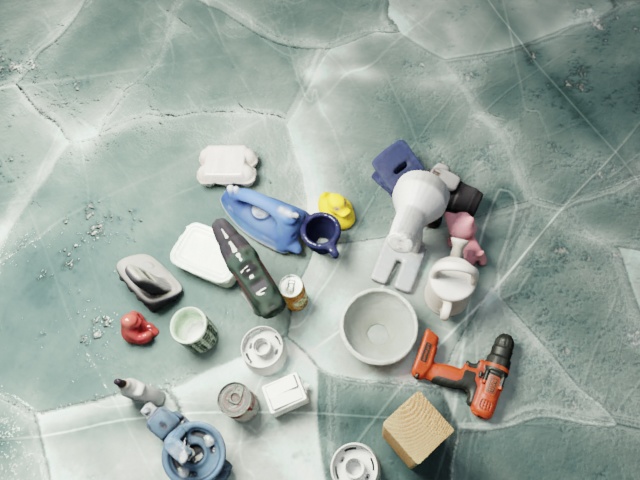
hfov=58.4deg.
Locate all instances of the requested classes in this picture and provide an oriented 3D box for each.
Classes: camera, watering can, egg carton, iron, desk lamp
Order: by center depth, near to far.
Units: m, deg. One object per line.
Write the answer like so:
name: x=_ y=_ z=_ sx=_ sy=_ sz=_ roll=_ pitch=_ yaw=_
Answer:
watering can: x=0.276 y=0.079 z=1.200 sx=0.101 sy=0.194 sz=0.173 roll=-8 pitch=66 yaw=1
desk lamp: x=0.193 y=-0.018 z=1.238 sx=0.117 sy=0.214 sz=0.203 roll=19 pitch=69 yaw=13
camera: x=0.298 y=-0.098 z=1.326 sx=0.136 sy=0.101 sz=0.143 roll=25 pitch=71 yaw=15
iron: x=-0.140 y=-0.073 z=1.329 sx=0.257 sy=0.141 sz=0.119 roll=25 pitch=71 yaw=15
egg carton: x=-0.229 y=-0.182 z=1.424 sx=0.150 sy=0.069 sz=0.107 roll=0 pitch=66 yaw=5

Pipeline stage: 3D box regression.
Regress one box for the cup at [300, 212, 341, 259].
cup: x=0.012 y=0.005 z=1.308 sx=0.092 sy=0.095 sz=0.117 roll=-30 pitch=67 yaw=-8

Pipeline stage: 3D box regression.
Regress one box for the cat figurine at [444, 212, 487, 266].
cat figurine: x=0.327 y=-0.008 z=1.275 sx=0.067 sy=0.118 sz=0.127 roll=-25 pitch=67 yaw=-6

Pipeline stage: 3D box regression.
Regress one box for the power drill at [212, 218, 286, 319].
power drill: x=-0.147 y=0.079 z=1.226 sx=0.076 sy=0.208 sz=0.229 roll=-34 pitch=68 yaw=-10

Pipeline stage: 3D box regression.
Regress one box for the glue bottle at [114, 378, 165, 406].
glue bottle: x=-0.378 y=0.304 z=1.166 sx=0.078 sy=0.173 sz=0.037 roll=10 pitch=67 yaw=9

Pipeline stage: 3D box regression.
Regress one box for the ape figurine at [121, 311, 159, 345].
ape figurine: x=-0.408 y=0.189 z=1.263 sx=0.076 sy=0.092 sz=0.077 roll=-17 pitch=66 yaw=-3

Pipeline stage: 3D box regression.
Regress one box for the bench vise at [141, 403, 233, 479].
bench vise: x=-0.277 y=0.394 z=1.092 sx=0.207 sy=0.220 sz=0.121 roll=18 pitch=69 yaw=12

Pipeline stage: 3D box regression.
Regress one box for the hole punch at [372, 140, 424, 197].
hole punch: x=0.189 y=-0.170 z=1.373 sx=0.109 sy=0.091 sz=0.101 roll=-39 pitch=69 yaw=-12

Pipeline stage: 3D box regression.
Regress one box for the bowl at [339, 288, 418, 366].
bowl: x=0.125 y=0.192 z=1.228 sx=0.167 sy=0.075 sz=0.167 roll=-2 pitch=66 yaw=4

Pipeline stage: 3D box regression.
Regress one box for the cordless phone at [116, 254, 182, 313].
cordless phone: x=-0.395 y=0.073 z=1.262 sx=0.147 sy=0.185 sz=0.094 roll=38 pitch=74 yaw=19

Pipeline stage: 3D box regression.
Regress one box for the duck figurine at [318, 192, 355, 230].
duck figurine: x=0.037 y=-0.082 z=1.349 sx=0.077 sy=0.086 sz=0.104 roll=-39 pitch=69 yaw=-12
